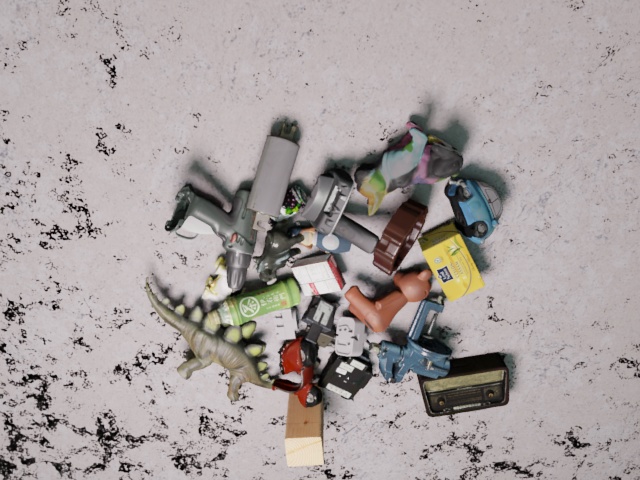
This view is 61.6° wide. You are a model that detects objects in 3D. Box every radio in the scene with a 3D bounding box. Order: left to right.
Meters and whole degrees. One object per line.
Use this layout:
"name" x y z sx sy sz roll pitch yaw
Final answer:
"radio" 0.379 0.385 1.424 0.230 0.073 0.131 -10 112 5

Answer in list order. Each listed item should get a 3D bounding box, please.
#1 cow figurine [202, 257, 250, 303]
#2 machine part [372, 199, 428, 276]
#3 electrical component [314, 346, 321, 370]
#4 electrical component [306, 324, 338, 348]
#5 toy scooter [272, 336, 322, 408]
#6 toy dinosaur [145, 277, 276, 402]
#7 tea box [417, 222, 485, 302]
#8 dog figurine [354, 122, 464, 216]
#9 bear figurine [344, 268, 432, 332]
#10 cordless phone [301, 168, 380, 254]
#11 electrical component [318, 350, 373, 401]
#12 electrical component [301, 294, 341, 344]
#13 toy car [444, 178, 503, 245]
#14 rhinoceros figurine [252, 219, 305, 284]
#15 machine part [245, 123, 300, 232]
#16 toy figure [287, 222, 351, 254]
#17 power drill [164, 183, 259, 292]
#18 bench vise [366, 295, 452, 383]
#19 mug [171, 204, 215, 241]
"cow figurine" -0.211 0.083 1.305 0.098 0.068 0.167 26 114 -16
"machine part" 0.179 -0.007 1.209 0.056 0.179 0.179 30 112 15
"electrical component" -0.030 0.321 1.428 0.094 0.021 0.063 -41 107 15
"electrical component" 0.010 0.237 1.384 0.102 0.045 0.078 19 140 -5
"toy scooter" -0.069 0.338 1.380 0.135 0.075 0.183 -6 92 25
"toy dinosaur" -0.270 0.263 1.366 0.471 0.105 0.198 35 101 -23
"tea box" 0.313 0.053 1.280 0.098 0.068 0.169 -29 117 13
"dog figurine" 0.186 -0.142 1.192 0.191 0.108 0.219 29 114 -14
"bear figurine" 0.174 0.127 1.309 0.196 0.120 0.132 -43 63 -10
"cordless phone" 0.064 -0.061 1.197 0.184 0.089 0.146 32 112 16
"electrical component" 0.073 0.346 1.419 0.115 0.058 0.134 29 109 -13
"electrical component" -0.004 0.199 1.329 0.075 0.048 0.119 25 70 -12
"toy car" 0.358 -0.078 1.223 0.103 0.109 0.161 -25 102 -5
"rhinoceros figurine" -0.103 0.035 1.252 0.073 0.112 0.190 40 147 10
"machine part" -0.104 -0.138 1.180 0.079 0.079 0.243 18 92 -7
"toy figure" -0.002 -0.005 1.276 0.155 0.057 0.064 8 74 -1
"power drill" -0.230 -0.019 1.186 0.207 0.086 0.232 22 77 -29
"bench vise" 0.241 0.242 1.341 0.224 0.129 0.240 20 100 -3
"mug" -0.289 -0.044 1.248 0.107 0.081 0.109 18 109 -15
